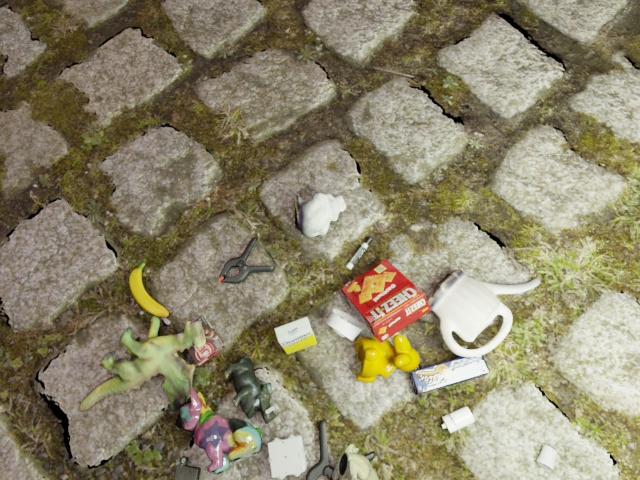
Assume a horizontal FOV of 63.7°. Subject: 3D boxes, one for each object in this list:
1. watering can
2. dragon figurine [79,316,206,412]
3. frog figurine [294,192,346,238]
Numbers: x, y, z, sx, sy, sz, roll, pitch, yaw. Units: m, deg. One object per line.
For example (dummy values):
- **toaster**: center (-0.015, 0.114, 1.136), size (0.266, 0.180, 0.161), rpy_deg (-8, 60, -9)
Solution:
- **watering can**: center (0.444, 0.167, 1.436), size (0.226, 0.101, 0.352), rpy_deg (41, 64, 19)
- **dragon figurine**: center (-0.465, 0.372, 1.421), size (0.244, 0.122, 0.410), rpy_deg (36, 92, 12)
- **frog figurine**: center (0.005, -0.079, 1.561), size (0.159, 0.124, 0.136), rpy_deg (-5, 101, -7)
